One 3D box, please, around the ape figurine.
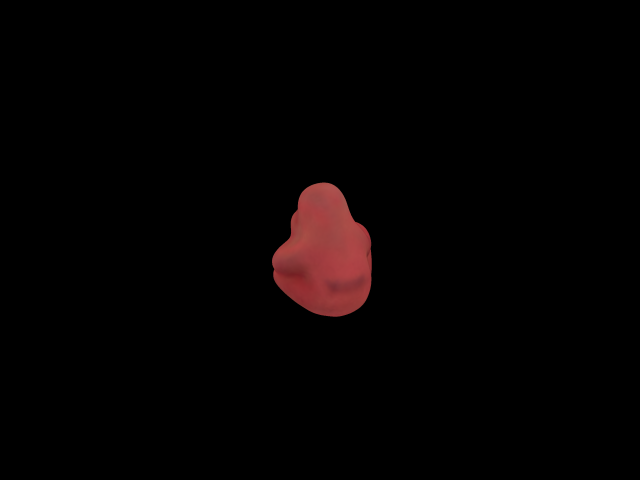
[{"bbox_3d":[0.004,0.001,0.400,0.078,0.092,0.076,-10,34,-15],"label":"ape figurine"}]
